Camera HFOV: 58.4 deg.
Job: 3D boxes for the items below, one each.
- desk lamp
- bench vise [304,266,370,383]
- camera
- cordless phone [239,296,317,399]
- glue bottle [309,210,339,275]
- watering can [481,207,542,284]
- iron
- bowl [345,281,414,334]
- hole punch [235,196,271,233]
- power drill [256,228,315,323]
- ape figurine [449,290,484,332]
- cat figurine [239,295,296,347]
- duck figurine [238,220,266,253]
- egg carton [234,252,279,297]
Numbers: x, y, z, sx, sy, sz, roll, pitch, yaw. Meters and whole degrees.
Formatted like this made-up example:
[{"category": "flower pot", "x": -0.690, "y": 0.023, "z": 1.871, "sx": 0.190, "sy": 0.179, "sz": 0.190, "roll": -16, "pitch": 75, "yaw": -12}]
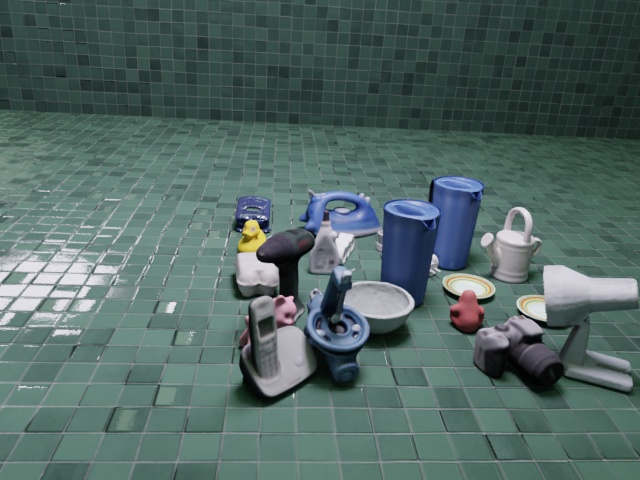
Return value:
[{"category": "desk lamp", "x": 0.527, "y": 0.162, "z": 1.129, "sx": 0.202, "sy": 0.214, "sz": 0.118, "roll": 12, "pitch": 24, "yaw": 19}, {"category": "bench vise", "x": 0.013, "y": 0.135, "z": 1.102, "sx": 0.122, "sy": 0.220, "sz": 0.206, "roll": -13, "pitch": 28, "yaw": -35}, {"category": "camera", "x": 0.396, "y": 0.219, "z": 1.119, "sx": 0.143, "sy": 0.101, "sz": 0.136, "roll": -5, "pitch": 24, "yaw": -20}, {"category": "cordless phone", "x": -0.074, "y": 0.178, "z": 1.033, "sx": 0.093, "sy": 0.185, "sz": 0.148, "roll": 21, "pitch": 29, "yaw": 35}, {"category": "glue bottle", "x": 0.014, "y": 0.005, "z": 1.471, "sx": 0.078, "sy": 0.173, "sz": 0.037, "roll": 3, "pitch": 23, "yaw": -2}, {"category": "watering can", "x": 0.509, "y": 0.010, "z": 1.511, "sx": 0.173, "sy": 0.194, "sz": 0.100, "roll": -15, "pitch": 29, "yaw": -37}, {"category": "iron", "x": 0.072, "y": -0.088, "z": 1.742, "sx": 0.259, "sy": 0.141, "sz": 0.118, "roll": -3, "pitch": 24, "yaw": -15}, {"category": "bowl", "x": 0.119, "y": 0.158, "z": 1.253, "sx": 0.167, "sy": 0.075, "sz": 0.167, "roll": 3, "pitch": 23, "yaw": -1}, {"category": "hole punch", "x": -0.200, "y": -0.078, "z": 1.741, "sx": 0.108, "sy": 0.091, "sz": 0.101, "roll": 2, "pitch": 23, "yaw": -3}, {"category": "power drill", "x": -0.077, "y": 0.074, "z": 1.248, "sx": 0.075, "sy": 0.208, "sz": 0.230, "roll": 11, "pitch": 24, "yaw": 18}, {"category": "ape figurine", "x": 0.330, "y": 0.153, "z": 1.276, "sx": 0.077, "sy": 0.092, "sz": 0.076, "roll": 9, "pitch": 23, "yaw": 11}, {"category": "cat figurine", "x": -0.098, "y": 0.162, "z": 1.154, "sx": 0.128, "sy": 0.118, "sz": 0.067, "roll": -12, "pitch": 28, "yaw": -33}, {"category": "duck figurine", "x": -0.188, "y": -0.014, "z": 1.598, "sx": 0.077, "sy": 0.086, "sz": 0.105, "roll": 12, "pitch": 24, "yaw": 19}, {"category": "egg carton", "x": -0.154, "y": 0.081, "z": 1.400, "sx": 0.107, "sy": 0.069, "sz": 0.150, "roll": -2, "pitch": 24, "yaw": -13}]
